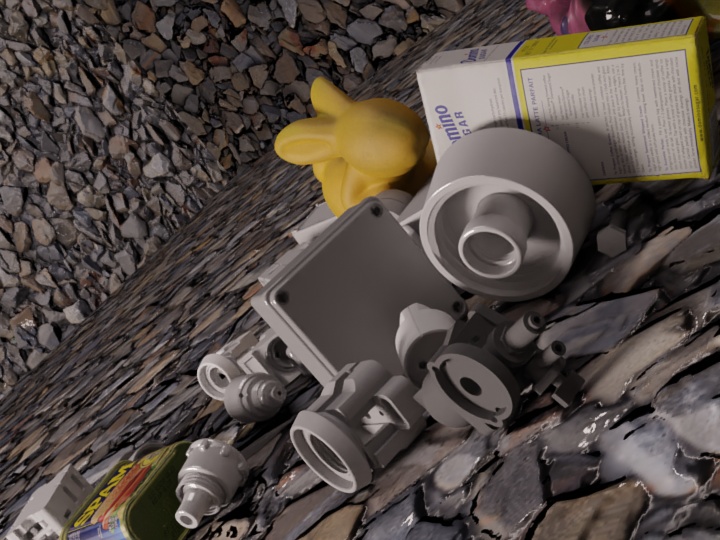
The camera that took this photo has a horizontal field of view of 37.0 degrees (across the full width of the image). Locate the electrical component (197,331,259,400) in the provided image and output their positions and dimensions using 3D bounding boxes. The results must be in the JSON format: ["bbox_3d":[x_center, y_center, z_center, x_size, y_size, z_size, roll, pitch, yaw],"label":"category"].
[{"bbox_3d":[-0.124,0.094,1.035,0.066,0.048,0.055,-30,7,41],"label":"electrical component"}]

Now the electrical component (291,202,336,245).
[{"bbox_3d":[-0.016,-0.046,1.199,0.096,0.061,0.061,-19,24,44],"label":"electrical component"}]

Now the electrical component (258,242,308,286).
[{"bbox_3d":[-0.063,0.010,1.135,0.059,0.053,0.095,-42,12,-10],"label":"electrical component"}]

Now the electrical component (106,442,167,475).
[{"bbox_3d":[-0.189,0.176,0.930,0.055,0.045,0.045,-28,17,47],"label":"electrical component"}]

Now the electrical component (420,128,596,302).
[{"bbox_3d":[0.090,-0.028,0.681,0.108,0.108,0.060,-30,22,40],"label":"electrical component"}]

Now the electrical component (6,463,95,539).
[{"bbox_3d":[-0.270,0.226,0.969,0.050,0.055,0.089,-38,12,9],"label":"electrical component"}]

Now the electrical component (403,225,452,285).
[{"bbox_3d":[0.020,0.019,0.824,0.095,0.059,0.053,-40,11,2],"label":"electrical component"}]

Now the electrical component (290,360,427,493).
[{"bbox_3d":[-0.003,0.092,0.632,0.057,0.058,0.078,-43,12,-27],"label":"electrical component"}]

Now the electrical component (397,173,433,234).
[{"bbox_3d":[0.102,-0.066,0.882,0.089,0.061,0.150,-30,15,40],"label":"electrical component"}]

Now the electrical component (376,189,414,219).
[{"bbox_3d":[0.000,0.000,0.913,0.138,0.052,0.073,-54,0,38],"label":"electrical component"}]

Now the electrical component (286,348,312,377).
[{"bbox_3d":[-0.030,0.059,0.897,0.061,0.035,0.035,-40,11,-15],"label":"electrical component"}]

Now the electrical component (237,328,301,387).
[{"bbox_3d":[-0.064,0.068,0.951,0.081,0.042,0.064,-38,8,5],"label":"electrical component"}]

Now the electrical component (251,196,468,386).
[{"bbox_3d":[0.000,0.024,0.750,0.109,0.108,0.056,-44,9,-17],"label":"electrical component"}]

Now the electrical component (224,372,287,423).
[{"bbox_3d":[-0.081,0.103,0.877,0.040,0.040,0.078,-46,13,-28],"label":"electrical component"}]

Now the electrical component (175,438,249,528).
[{"bbox_3d":[-0.111,0.155,0.768,0.048,0.048,0.062,-31,21,38],"label":"electrical component"}]

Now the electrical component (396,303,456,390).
[{"bbox_3d":[0.045,0.048,0.681,0.043,0.043,0.081,-39,12,5],"label":"electrical component"}]
